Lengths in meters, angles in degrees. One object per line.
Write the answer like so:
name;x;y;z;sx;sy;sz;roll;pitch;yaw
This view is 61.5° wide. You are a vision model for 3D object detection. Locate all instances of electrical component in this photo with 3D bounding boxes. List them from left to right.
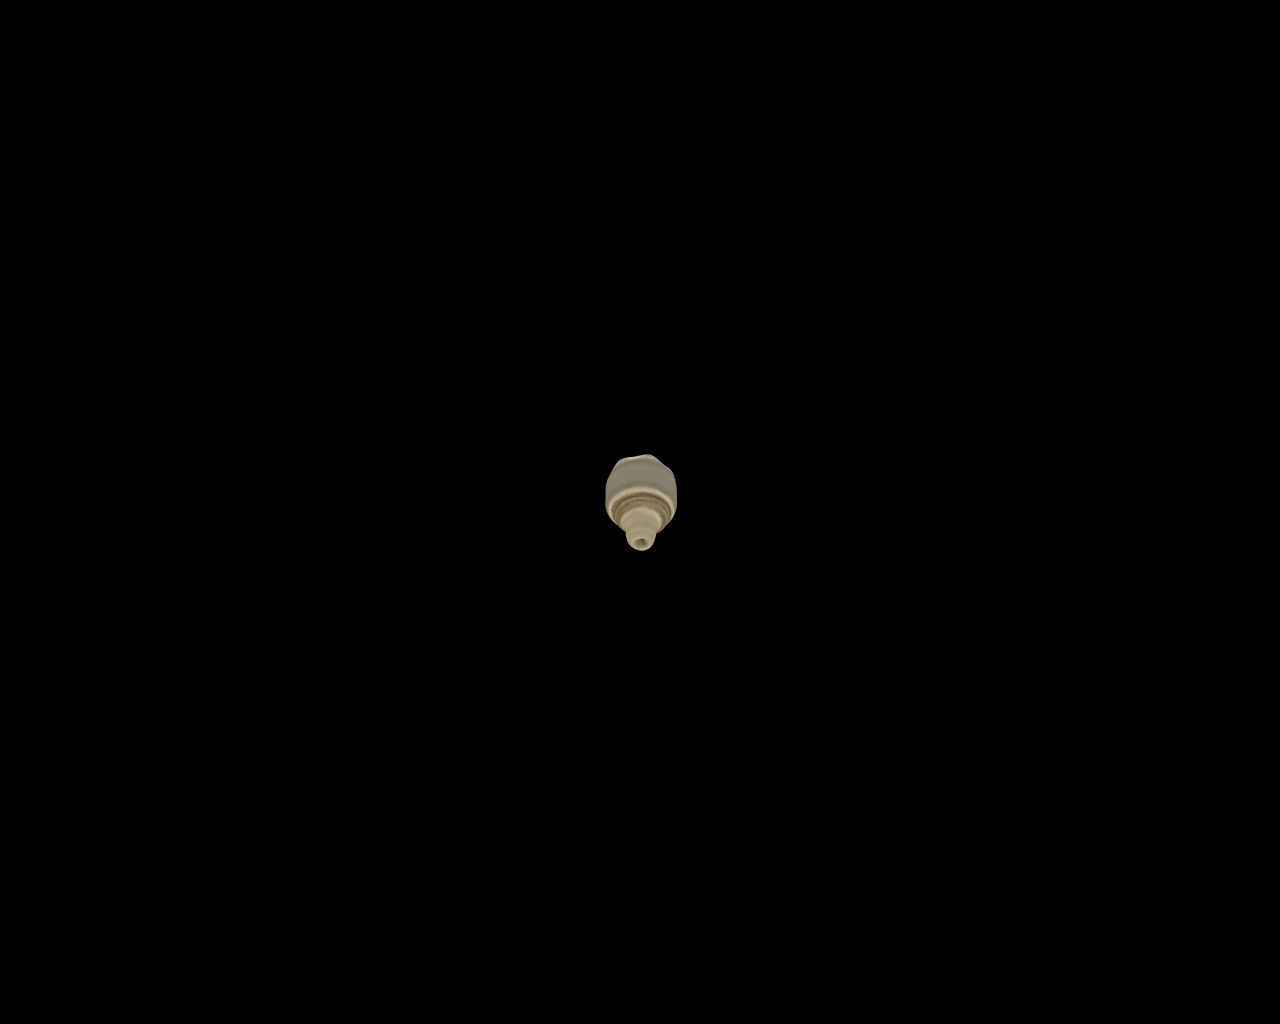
electrical component;0.001;-0.003;0.650;0.043;0.043;0.062;0;45;0
